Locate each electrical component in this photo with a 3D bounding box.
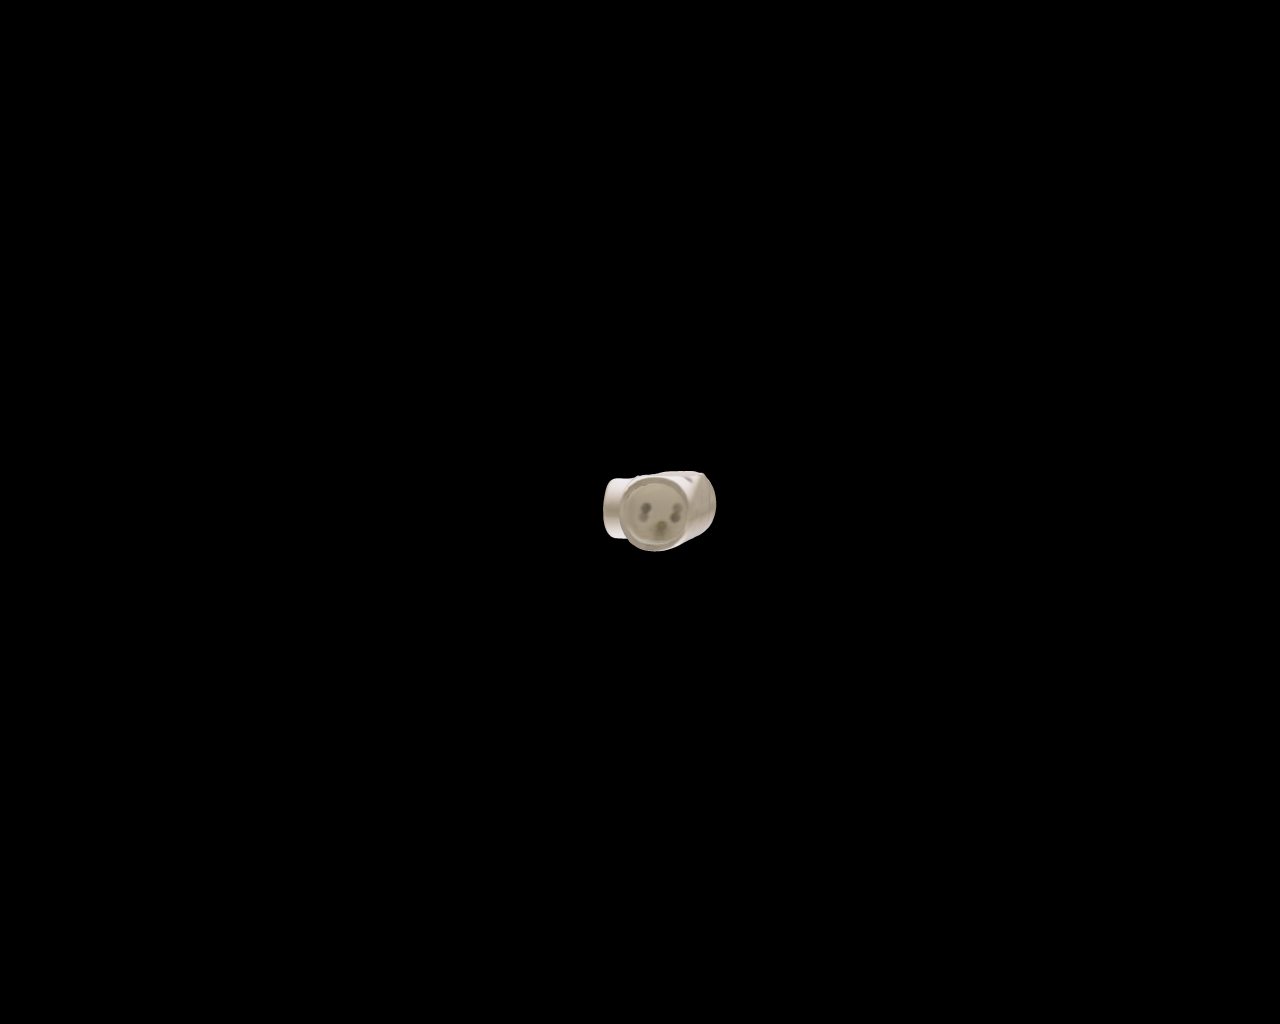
[{"bbox_3d":[0.001,-0.003,0.650,0.079,0.044,0.077,1,5,15],"label":"electrical component"}]
